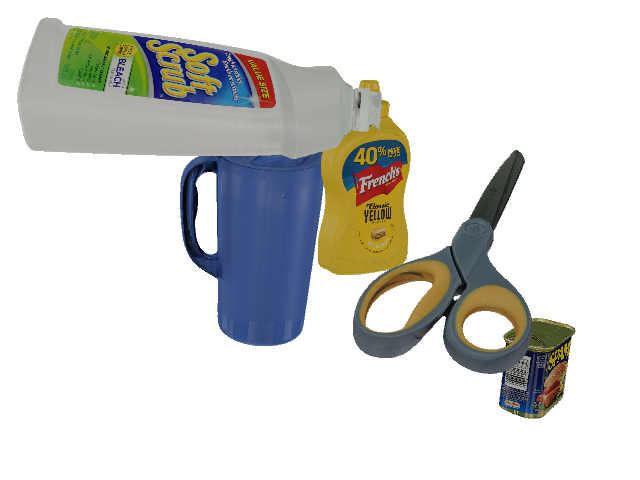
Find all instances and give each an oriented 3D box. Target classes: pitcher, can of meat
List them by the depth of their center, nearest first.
[{"bbox_3d":[0.239,0.141,1.184,0.058,0.084,0.101,13,16,29],"label":"can of meat"},{"bbox_3d":[-0.076,0.001,1.291,0.149,0.243,0.144,18,26,28],"label":"pitcher"}]

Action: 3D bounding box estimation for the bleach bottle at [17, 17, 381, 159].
[{"bbox_3d":[-0.082,-0.106,0.771,0.251,0.102,0.068,3,-42,-1],"label":"bleach bottle"}]

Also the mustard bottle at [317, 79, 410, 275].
[{"bbox_3d":[0.046,-0.065,1.073,0.096,0.192,0.058,-8,19,-29],"label":"mustard bottle"}]

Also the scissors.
[{"bbox_3d":[0.096,0.009,0.573,0.096,0.016,0.201,25,44,30],"label":"scissors"}]
